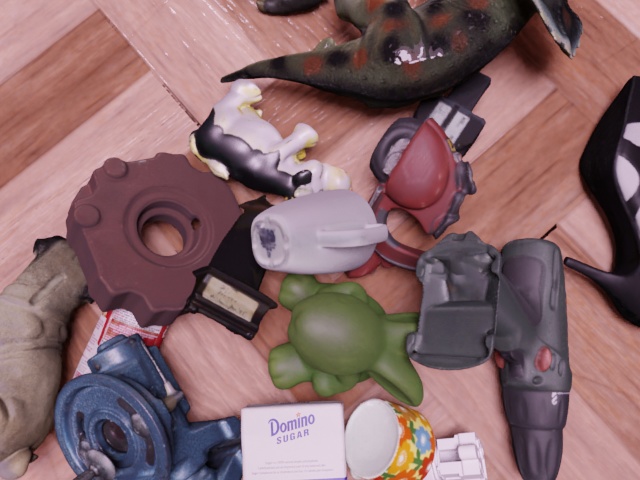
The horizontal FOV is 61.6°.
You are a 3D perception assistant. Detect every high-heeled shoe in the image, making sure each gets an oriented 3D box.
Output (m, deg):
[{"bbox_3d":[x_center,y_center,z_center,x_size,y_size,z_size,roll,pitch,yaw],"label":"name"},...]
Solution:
[{"bbox_3d":[0.339,-0.037,0.540,0.145,0.086,0.248,21,85,2],"label":"high-heeled shoe"}]

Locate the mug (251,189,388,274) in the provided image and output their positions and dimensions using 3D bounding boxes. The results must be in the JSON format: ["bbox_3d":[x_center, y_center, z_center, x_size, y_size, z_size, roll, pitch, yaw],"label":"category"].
[{"bbox_3d":[-0.001,-0.001,0.485,0.110,0.107,0.080,10,105,41],"label":"mug"}]

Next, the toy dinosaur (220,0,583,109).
[{"bbox_3d":[0.104,-0.201,0.536,0.405,0.131,0.192,-30,48,5],"label":"toy dinosaur"}]

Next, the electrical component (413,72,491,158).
[{"bbox_3d":[0.137,-0.126,0.583,0.075,0.047,0.119,29,81,8],"label":"electrical component"}]

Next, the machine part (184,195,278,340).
[{"bbox_3d":[-0.071,0.022,0.515,0.084,0.039,0.139,26,58,-14],"label":"machine part"}]

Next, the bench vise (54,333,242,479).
[{"bbox_3d":[-0.161,0.200,0.437,0.129,0.240,0.223,-17,95,26],"label":"bench vise"}]

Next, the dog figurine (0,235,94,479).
[{"bbox_3d":[-0.274,0.107,0.527,0.190,0.121,0.172,-42,82,-7],"label":"dog figurine"}]

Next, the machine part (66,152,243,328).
[{"bbox_3d":[-0.154,-0.004,0.532,0.179,0.056,0.179,14,60,-26],"label":"machine part"}]

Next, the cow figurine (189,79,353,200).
[{"bbox_3d":[-0.050,-0.080,0.564,0.167,0.068,0.098,38,67,2],"label":"cow figurine"}]

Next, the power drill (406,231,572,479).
[{"bbox_3d":[0.165,0.095,0.473,0.207,0.086,0.232,24,68,-37],"label":"power drill"}]

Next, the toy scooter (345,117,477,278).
[{"bbox_3d":[0.095,-0.021,0.533,0.135,0.075,0.183,33,113,11],"label":"toy scooter"}]

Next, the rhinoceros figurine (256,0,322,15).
[{"bbox_3d":[-0.056,-0.315,0.565,0.112,0.190,0.073,21,81,34],"label":"rhinoceros figurine"}]

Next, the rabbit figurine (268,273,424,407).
[{"bbox_3d":[0.022,0.096,0.484,0.159,0.170,0.121,18,81,7],"label":"rabbit figurine"}]
